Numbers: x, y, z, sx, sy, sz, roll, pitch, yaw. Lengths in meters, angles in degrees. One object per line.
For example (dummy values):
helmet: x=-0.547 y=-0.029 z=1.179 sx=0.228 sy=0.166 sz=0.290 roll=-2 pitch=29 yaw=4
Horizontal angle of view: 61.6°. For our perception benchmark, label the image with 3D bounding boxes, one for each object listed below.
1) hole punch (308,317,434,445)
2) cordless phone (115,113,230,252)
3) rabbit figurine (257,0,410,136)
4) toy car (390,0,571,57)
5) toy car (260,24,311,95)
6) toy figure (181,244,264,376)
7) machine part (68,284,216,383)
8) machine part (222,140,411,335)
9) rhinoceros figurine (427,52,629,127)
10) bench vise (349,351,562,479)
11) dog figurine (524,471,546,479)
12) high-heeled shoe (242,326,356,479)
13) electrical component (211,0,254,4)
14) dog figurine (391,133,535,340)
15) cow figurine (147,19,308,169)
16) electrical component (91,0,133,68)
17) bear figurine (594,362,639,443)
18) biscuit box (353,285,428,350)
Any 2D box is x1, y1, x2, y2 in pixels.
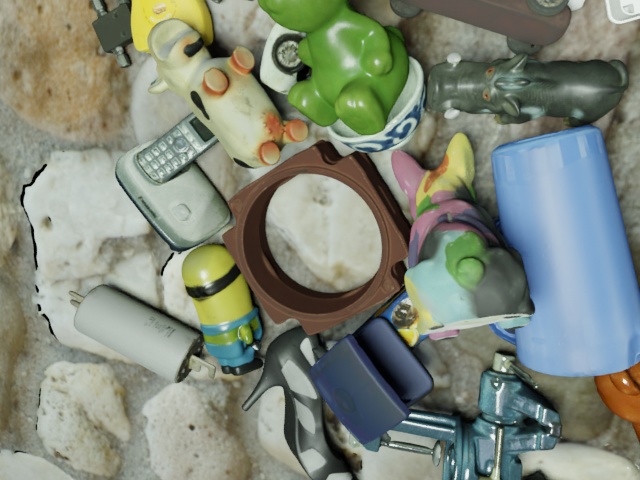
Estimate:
hole punch: x=0.048 y=0.164 z=0.606 sx=0.116 sy=0.092 sz=0.142 roll=-46 pitch=77 yaw=24
cordless phone: x=-0.149 y=-0.088 z=0.686 sx=0.184 sy=0.089 sz=0.146 roll=-39 pitch=91 yaw=1
rabbit figurine: x=0.021 y=-0.207 z=0.519 sx=0.159 sy=0.170 sz=0.121 roll=-51 pitch=42 yaw=-3
toy car: x=0.155 y=-0.251 z=0.551 sx=0.202 sy=0.089 sz=0.053 roll=23 pitch=86 yaw=11
toy car: x=-0.013 y=-0.263 z=0.601 sx=0.056 sy=0.073 sz=0.201 roll=24 pitch=108 yaw=8
toy figure: x=-0.125 y=0.092 z=0.709 sx=0.082 sy=0.089 sz=0.180 roll=-9 pitch=98 yaw=10
machine part: x=-0.254 y=0.131 z=0.760 sx=0.243 sy=0.079 sz=0.079 roll=25 pitch=108 yaw=9
machine part: x=-0.001 y=-0.002 z=0.655 sx=0.201 sy=0.087 sz=0.201 roll=-29 pitch=94 yaw=21
rhinoceros figurine: x=0.206 y=-0.151 z=0.550 sx=0.190 sy=0.112 sz=0.073 roll=4 pitch=106 yaw=6
bench vise: x=0.157 y=0.237 z=0.654 sx=0.241 sy=0.129 sz=0.223 roll=7 pitch=102 yaw=9
dog figurine: x=0.343 y=0.373 z=0.657 sx=0.191 sy=0.121 sz=0.172 roll=-1 pitch=115 yaw=38
high-heeled shoe: x=0.007 y=0.234 z=0.733 sx=0.145 sy=0.086 sz=0.248 roll=-46 pitch=106 yaw=-8
electrical component: x=-0.090 y=-0.328 z=0.626 sx=0.078 sy=0.045 sz=0.102 roll=19 pitch=107 yaw=40
dog figurine: x=0.130 y=-0.014 z=0.543 sx=0.109 sy=0.191 sz=0.219 roll=-16 pitch=70 yaw=14
cow figurine: x=-0.117 y=-0.166 z=0.616 sx=0.194 sy=0.085 sz=0.127 roll=49 pitch=153 yaw=-18
electrical component: x=-0.258 y=-0.274 z=0.694 sx=0.063 sy=0.021 sz=0.094 roll=-19 pitch=97 yaw=18
bear figurine: x=0.387 y=0.191 z=0.581 sx=0.132 sy=0.120 sz=0.195 roll=-22 pitch=91 yaw=15
biscuit box: x=0.089 y=0.114 z=0.669 sx=0.059 sy=0.063 sz=0.202 roll=44 pitch=110 yaw=3
